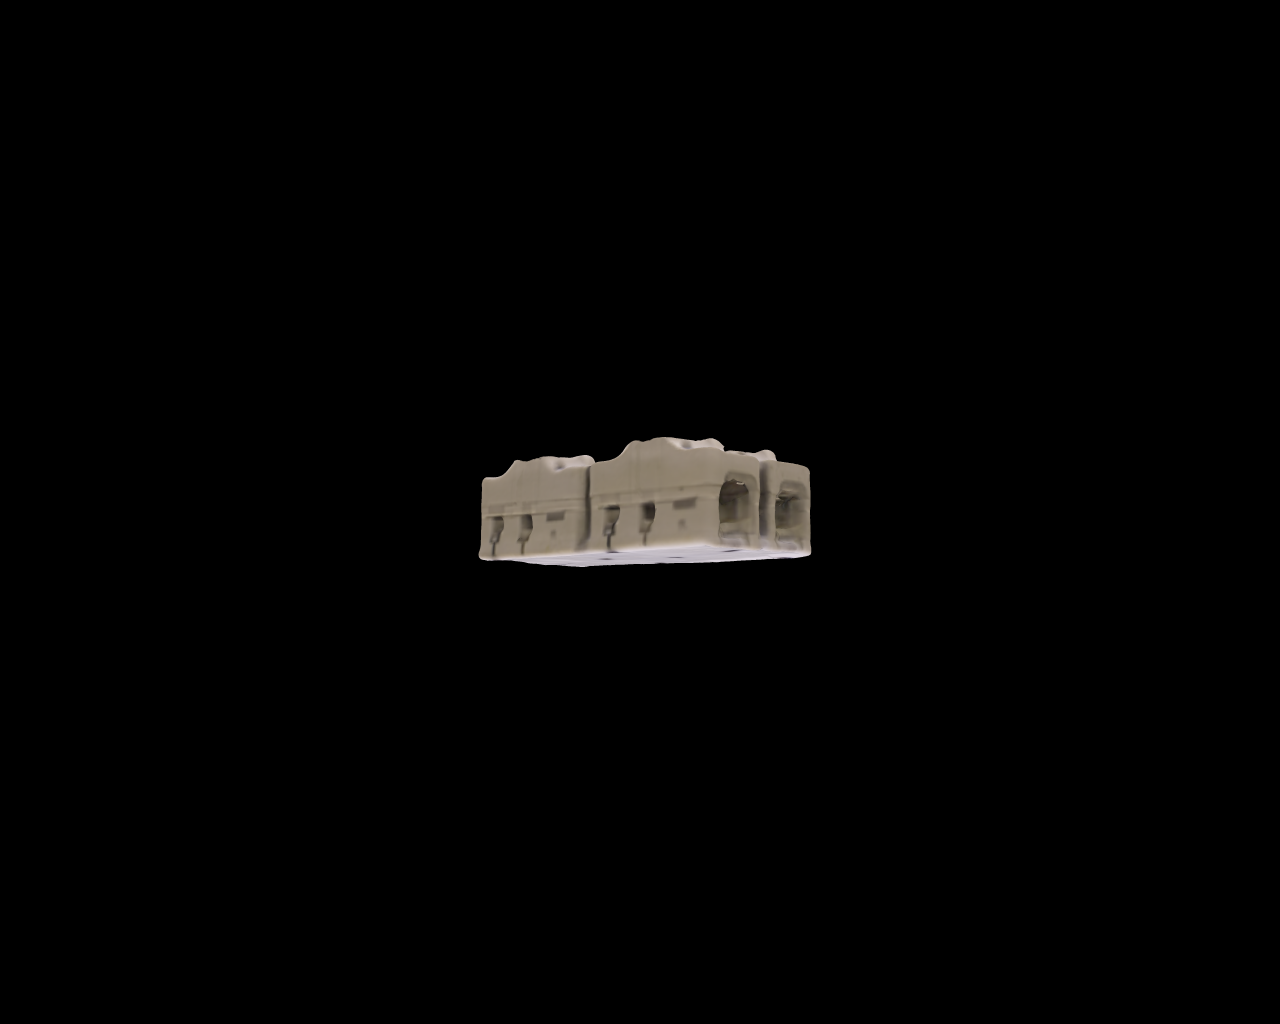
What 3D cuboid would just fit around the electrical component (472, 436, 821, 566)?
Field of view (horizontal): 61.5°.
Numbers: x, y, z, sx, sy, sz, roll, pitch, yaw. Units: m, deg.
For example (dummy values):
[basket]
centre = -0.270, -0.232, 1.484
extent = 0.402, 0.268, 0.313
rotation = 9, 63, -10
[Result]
[electrical component]
centre = 0.001, -0.003, 0.650
extent = 0.186, 0.060, 0.105
rotation = -5, -8, 40
